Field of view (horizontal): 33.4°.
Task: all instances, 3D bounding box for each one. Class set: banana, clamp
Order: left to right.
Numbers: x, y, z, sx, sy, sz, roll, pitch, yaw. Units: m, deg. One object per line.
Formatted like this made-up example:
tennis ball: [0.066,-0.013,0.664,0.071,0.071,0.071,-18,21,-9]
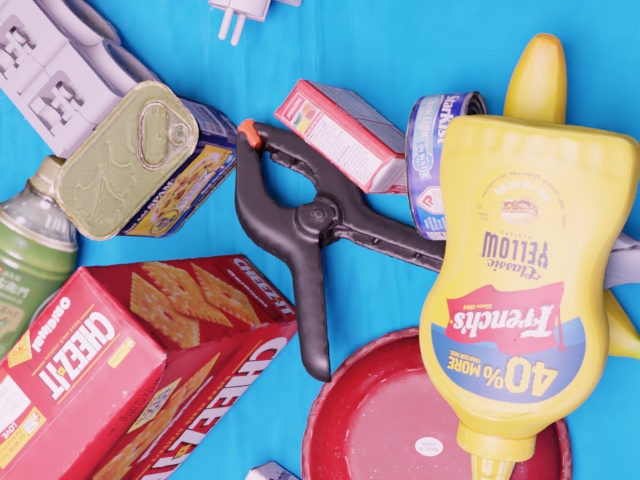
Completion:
clamp: [-0.004,0.001,0.653,0.120,0.039,0.171,-41,70,-20]
banana: [0.139,-0.015,0.605,0.070,0.037,0.198,-20,94,34]

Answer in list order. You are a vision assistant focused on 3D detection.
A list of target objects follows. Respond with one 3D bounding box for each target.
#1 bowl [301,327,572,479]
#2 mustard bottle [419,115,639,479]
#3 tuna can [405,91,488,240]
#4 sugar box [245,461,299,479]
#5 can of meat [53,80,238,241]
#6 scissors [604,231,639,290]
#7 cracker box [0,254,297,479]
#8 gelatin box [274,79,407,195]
bowl: [0.063,0.123,0.610,0.162,0.055,0.162,-3,73,10]
mustard bottle: [0.100,0.036,0.546,0.096,0.058,0.192,11,101,22]
tuna can: [0.076,-0.042,0.615,0.034,0.086,0.086,-1,88,21]
sugar box: [0.010,0.225,0.653,0.176,0.048,0.093,32,98,16]
can of meat: [-0.104,-0.046,0.679,0.102,0.083,0.057,-45,75,13]
scissors: [0.166,0.028,0.561,0.202,0.016,0.096,32,127,24]
cracker box: [-0.111,0.090,0.610,0.072,0.213,0.164,45,102,13]
gelatin box: [0.023,-0.059,0.632,0.073,0.089,0.030,42,106,15]
